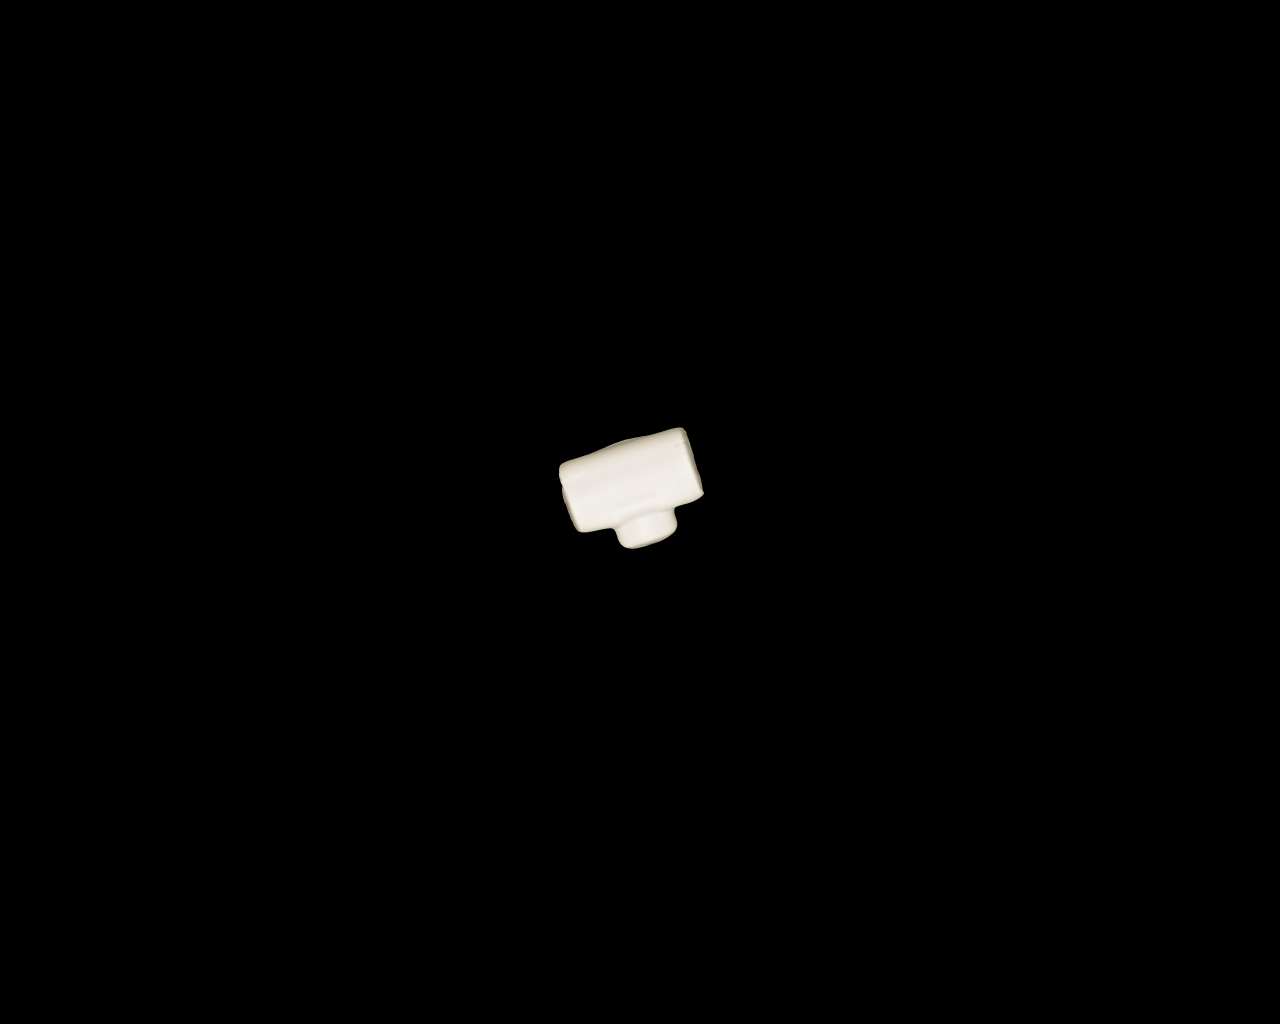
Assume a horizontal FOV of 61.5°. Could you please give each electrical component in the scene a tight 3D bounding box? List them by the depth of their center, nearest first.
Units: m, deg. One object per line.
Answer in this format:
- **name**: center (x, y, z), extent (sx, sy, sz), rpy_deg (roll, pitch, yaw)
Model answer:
- **electrical component**: center (0.001, -0.003, 0.650), extent (0.077, 0.079, 0.043), rpy_deg (-18, 11, 4)
